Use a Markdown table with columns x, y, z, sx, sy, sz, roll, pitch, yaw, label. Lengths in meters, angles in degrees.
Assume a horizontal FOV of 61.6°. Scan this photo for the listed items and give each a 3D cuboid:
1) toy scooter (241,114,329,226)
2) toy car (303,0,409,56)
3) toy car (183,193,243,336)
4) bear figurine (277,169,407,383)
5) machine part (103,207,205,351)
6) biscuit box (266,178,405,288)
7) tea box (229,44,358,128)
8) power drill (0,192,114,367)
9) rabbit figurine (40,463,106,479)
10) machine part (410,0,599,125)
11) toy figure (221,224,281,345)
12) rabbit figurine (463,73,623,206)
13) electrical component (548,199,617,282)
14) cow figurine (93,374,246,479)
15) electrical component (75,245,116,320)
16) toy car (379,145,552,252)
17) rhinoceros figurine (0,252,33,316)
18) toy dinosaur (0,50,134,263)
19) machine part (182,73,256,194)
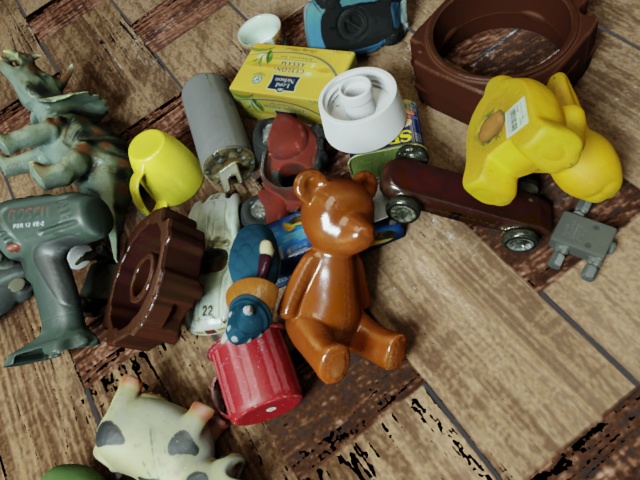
| x | y | z | sx | sy | sz | roll | pitch | yaw | label |
| --- | --- | --- | --- | --- | --- | --- | --- | --- | --- |
| -0.026 | -0.090 | 0.711 | 0.135 | 0.075 | 0.184 | -1 | 65 | 17 | toy scooter |
| 0.048 | -0.340 | 0.813 | 0.162 | 0.109 | 0.103 | -18 | 40 | -3 | toy car |
| -0.135 | 0.024 | 0.691 | 0.074 | 0.056 | 0.202 | -10 | 60 | 12 | toy car |
| 0.029 | 0.029 | 0.565 | 0.132 | 0.120 | 0.195 | 30 | 112 | 49 | bear figurine |
| -0.203 | 0.049 | 0.656 | 0.179 | 0.056 | 0.179 | -29 | 50 | 41 | machine part |
| -0.001 | -0.002 | 0.661 | 0.203 | 0.062 | 0.059 | -22 | 59 | 5 | biscuit box |
| -0.034 | -0.227 | 0.792 | 0.170 | 0.068 | 0.098 | 13 | 65 | 22 | tea box |
| -0.353 | 0.047 | 0.663 | 0.232 | 0.086 | 0.207 | -15 | 76 | 17 | power drill |
| -0.240 | 0.306 | 0.528 | 0.159 | 0.121 | 0.170 | -12 | 62 | 3 | rabbit figurine |
| 0.238 | -0.251 | 0.712 | 0.202 | 0.087 | 0.201 | 35 | 77 | 31 | machine part |
| -0.071 | 0.047 | 0.568 | 0.058 | 0.064 | 0.154 | 3 | 44 | -6 | toy figure |
| 0.249 | -0.099 | 0.587 | 0.173 | 0.122 | 0.162 | 20 | 47 | -16 | rabbit figurine |
| 0.293 | -0.002 | 0.594 | 0.063 | 0.021 | 0.094 | 23 | 70 | 27 | electrical component |
| -0.154 | 0.234 | 0.564 | 0.195 | 0.085 | 0.127 | 16 | 62 | 21 | cow figurine |
| -0.299 | 0.059 | 0.728 | 0.078 | 0.045 | 0.102 | 5 | 64 | 21 | electrical component |
| 0.165 | -0.045 | 0.616 | 0.202 | 0.053 | 0.089 | 14 | 58 | -4 | toy car |
| -0.477 | 0.096 | 0.729 | 0.073 | 0.112 | 0.190 | 46 | 67 | 4 | rhinoceros figurine |
| -0.349 | -0.124 | 0.805 | 0.405 | 0.131 | 0.192 | 41 | 56 | 18 | toy dinosaur |
| -0.151 | -0.165 | 0.787 | 0.079 | 0.079 | 0.243 | -24 | 56 | 3 | machine part |
